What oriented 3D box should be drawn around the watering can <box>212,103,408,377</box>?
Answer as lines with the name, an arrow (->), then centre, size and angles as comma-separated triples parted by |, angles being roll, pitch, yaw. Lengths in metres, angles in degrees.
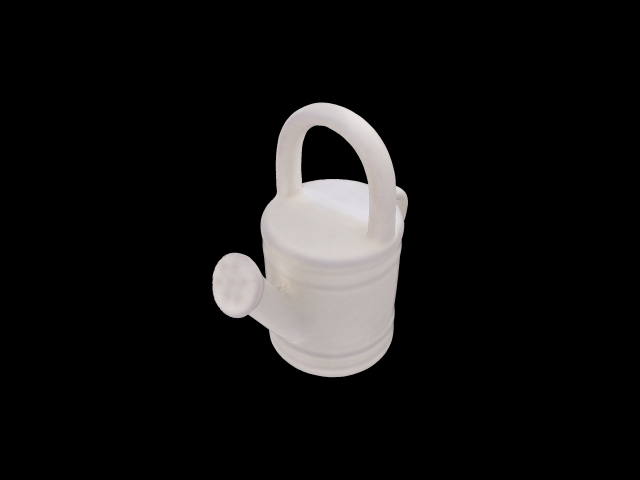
watering can -> 0.005, 0.002, 0.399 | 0.100, 0.194, 0.173 | 13, 41, 16
